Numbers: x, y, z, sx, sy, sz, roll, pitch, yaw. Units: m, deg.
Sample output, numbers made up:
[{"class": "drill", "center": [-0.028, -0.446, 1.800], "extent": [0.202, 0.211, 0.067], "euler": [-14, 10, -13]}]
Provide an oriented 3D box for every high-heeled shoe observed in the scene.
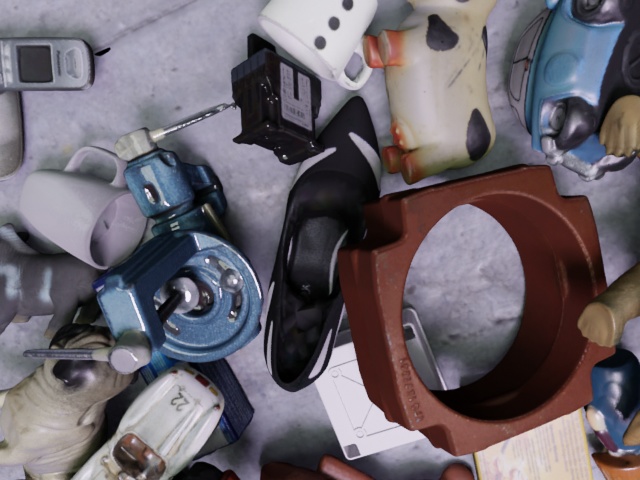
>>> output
[{"class": "high-heeled shoe", "center": [-0.001, -0.001, 0.456], "extent": [0.086, 0.145, 0.248], "euler": [10, 101, 7]}]

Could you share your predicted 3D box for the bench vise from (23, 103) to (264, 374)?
[{"class": "bench vise", "center": [-0.119, 0.017, 0.436], "extent": [0.129, 0.241, 0.223], "euler": [-10, 106, 8]}]

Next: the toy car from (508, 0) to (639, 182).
[{"class": "toy car", "center": [0.205, -0.133, 0.426], "extent": [0.109, 0.103, 0.161], "euler": [12, 100, -31]}]

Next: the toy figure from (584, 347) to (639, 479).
[{"class": "toy figure", "center": [0.273, 0.174, 0.480], "extent": [0.064, 0.058, 0.154], "euler": [-13, 99, 11]}]

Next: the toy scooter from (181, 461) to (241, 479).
[{"class": "toy scooter", "center": [-0.096, 0.286, 0.469], "extent": [0.135, 0.075, 0.183], "euler": [35, 110, 3]}]

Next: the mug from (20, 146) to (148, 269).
[{"class": "mug", "center": [-0.234, -0.039, 0.524], "extent": [0.107, 0.081, 0.109], "euler": [22, 107, 14]}]

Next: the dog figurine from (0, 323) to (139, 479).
[{"class": "dog figurine", "center": [-0.228, 0.170, 0.523], "extent": [0.191, 0.172, 0.121], "euler": [-26, 53, 15]}]

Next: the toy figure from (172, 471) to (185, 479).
[{"class": "toy figure", "center": [-0.142, 0.301, 0.557], "extent": [0.180, 0.082, 0.089], "euler": [38, 86, 9]}]

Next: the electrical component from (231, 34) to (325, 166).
[{"class": "electrical component", "center": [-0.037, -0.132, 0.475], "extent": [0.048, 0.074, 0.119], "euler": [-16, 66, 39]}]

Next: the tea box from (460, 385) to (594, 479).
[{"class": "tea box", "center": [0.194, 0.218, 0.494], "extent": [0.098, 0.068, 0.169], "euler": [-10, 95, 10]}]

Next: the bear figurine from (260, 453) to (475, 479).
[{"class": "bear figurine", "center": [0.048, 0.270, 0.517], "extent": [0.196, 0.132, 0.120], "euler": [8, 63, -20]}]

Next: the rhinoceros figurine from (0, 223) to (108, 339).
[{"class": "rhinoceros figurine", "center": [-0.316, 0.040, 0.551], "extent": [0.190, 0.073, 0.112], "euler": [7, 100, 8]}]

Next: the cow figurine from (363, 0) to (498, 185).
[{"class": "cow figurine", "center": [0.104, -0.154, 0.443], "extent": [0.127, 0.085, 0.194], "euler": [-14, 106, -11]}]

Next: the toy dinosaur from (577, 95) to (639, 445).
[{"class": "toy dinosaur", "center": [0.299, -0.062, 0.382], "extent": [0.198, 0.105, 0.470], "euler": [0, 106, -33]}]

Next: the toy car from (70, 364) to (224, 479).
[{"class": "toy car", "center": [-0.165, 0.201, 0.489], "extent": [0.073, 0.056, 0.201], "euler": [40, 97, 3]}]

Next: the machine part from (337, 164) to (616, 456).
[{"class": "machine part", "center": [0.125, 0.049, 0.435], "extent": [0.201, 0.087, 0.201], "euler": [-14, 96, -17]}]

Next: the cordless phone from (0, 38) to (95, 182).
[{"class": "cordless phone", "center": [-0.303, -0.128, 0.523], "extent": [0.184, 0.089, 0.146], "euler": [0, 98, 5]}]

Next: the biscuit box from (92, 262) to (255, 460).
[{"class": "biscuit box", "center": [-0.144, 0.111, 0.538], "extent": [0.059, 0.063, 0.202], "euler": [-27, 92, 13]}]
